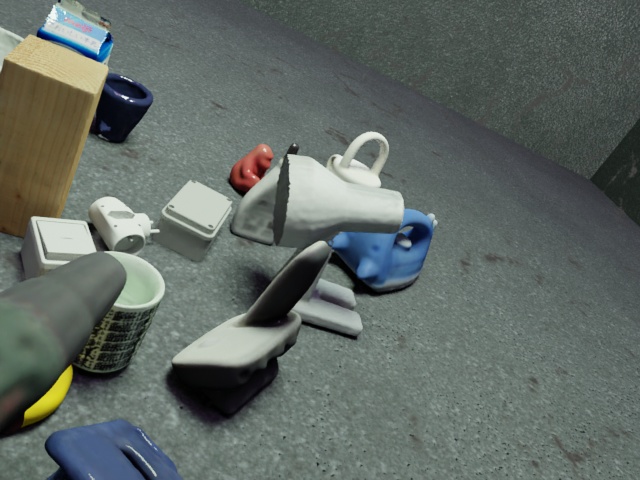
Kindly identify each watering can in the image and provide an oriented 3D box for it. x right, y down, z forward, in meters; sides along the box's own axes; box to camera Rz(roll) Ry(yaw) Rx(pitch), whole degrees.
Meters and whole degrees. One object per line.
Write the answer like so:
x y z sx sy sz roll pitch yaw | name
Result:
0.068 -0.108 1.061 0.172 0.194 0.101 42 29 21 | watering can

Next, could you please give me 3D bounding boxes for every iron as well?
0.141 -0.001 1.012 0.259 0.141 0.118 -4 43 -49 | iron

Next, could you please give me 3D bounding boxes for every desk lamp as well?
0.007 0.003 0.789 0.204 0.213 0.117 20 29 -21 | desk lamp

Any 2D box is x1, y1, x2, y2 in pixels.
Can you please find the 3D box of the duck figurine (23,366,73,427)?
-0.253 0.106 0.491 0.077 0.086 0.105 36 27 11 | duck figurine

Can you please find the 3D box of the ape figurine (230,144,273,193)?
-0.114 -0.129 1.024 0.076 0.092 0.078 36 27 10 | ape figurine

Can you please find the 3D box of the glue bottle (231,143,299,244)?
-0.072 -0.075 0.885 0.078 0.173 0.037 18 29 -23 | glue bottle

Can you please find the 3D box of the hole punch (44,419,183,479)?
-0.156 0.189 0.443 0.108 0.091 0.101 40 28 18 | hole punch

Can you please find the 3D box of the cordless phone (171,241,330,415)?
-0.065 0.080 0.615 0.094 0.185 0.148 35 27 10 | cordless phone

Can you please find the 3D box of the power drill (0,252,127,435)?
-0.222 0.124 0.354 0.075 0.208 0.230 32 27 3 | power drill

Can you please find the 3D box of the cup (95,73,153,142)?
-0.341 -0.212 0.932 0.118 0.095 0.091 5 37 -41 | cup

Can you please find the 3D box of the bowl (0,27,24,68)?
-0.517 -0.269 0.873 0.168 0.074 0.167 24 28 -13 | bowl
